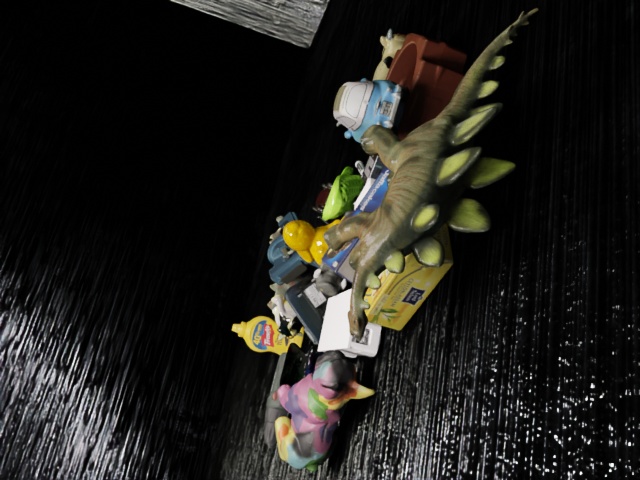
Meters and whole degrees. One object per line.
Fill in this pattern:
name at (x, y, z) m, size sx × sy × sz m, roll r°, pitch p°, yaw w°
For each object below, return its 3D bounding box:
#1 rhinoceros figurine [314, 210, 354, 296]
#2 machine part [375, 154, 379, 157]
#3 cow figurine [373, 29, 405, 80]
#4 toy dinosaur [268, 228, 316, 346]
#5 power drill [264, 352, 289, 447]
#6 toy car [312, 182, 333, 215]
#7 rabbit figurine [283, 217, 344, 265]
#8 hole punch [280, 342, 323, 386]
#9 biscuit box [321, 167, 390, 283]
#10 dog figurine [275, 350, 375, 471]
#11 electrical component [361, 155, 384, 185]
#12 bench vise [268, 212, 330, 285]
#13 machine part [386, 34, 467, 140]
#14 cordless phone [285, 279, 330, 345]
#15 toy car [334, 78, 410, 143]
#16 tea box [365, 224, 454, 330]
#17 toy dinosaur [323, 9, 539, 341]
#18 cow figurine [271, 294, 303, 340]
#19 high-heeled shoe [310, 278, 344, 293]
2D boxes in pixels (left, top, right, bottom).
rhinoceros figurine at (0.047, 0.029, 1.064) m, size 0.112 × 0.073 × 0.190 m, roll 112°, pitch -176°, yaw -60°
machine part at (0.130, -0.204, 1.087) m, size 0.139 × 0.084 × 0.039 m, roll -72°, pitch -3°, yaw -52°
cow figurine at (0.154, -0.360, 1.155) m, size 0.127 × 0.085 × 0.195 m, roll 113°, pitch 170°, yaw -58°
toy dinosaur at (-0.062, 0.105, 1.498) m, size 0.405 × 0.131 × 0.192 m, roll -109°, pitch 35°, yaw -60°
power drill at (-0.080, 0.380, 1.317) m, size 0.207 × 0.086 × 0.232 m, roll 111°, pitch 172°, yaw -61°
toy car at (0.020, -0.116, 1.536) m, size 0.089 × 0.053 × 0.202 m, roll -64°, pitch 8°, yaw 0°
rabbit figurine at (-0.002, -0.004, 1.200) m, size 0.162 × 0.173 × 0.122 m, roll 169°, pitch 113°, yaw -73°
hole punch at (-0.019, 0.285, 1.131) m, size 0.116 × 0.092 × 0.142 m, roll 25°, pitch 98°, yaw 68°
biscuit box at (0.089, -0.025, 0.904) m, size 0.202 × 0.059 × 0.063 m, roll -55°, pitch 30°, yaw 0°
dog figurine at (0.007, 0.294, 0.923) m, size 0.219 × 0.108 × 0.191 m, roll 140°, pitch 135°, yaw -57°
electrical component at (0.123, -0.136, 1.093) m, size 0.119 × 0.048 × 0.074 m, roll -96°, pitch 24°, yaw -65°
bench vise at (-0.054, -0.001, 1.399) m, size 0.223 × 0.128 × 0.241 m, roll -46°, pitch 41°, yaw 17°
machine part at (0.167, -0.246, 0.938) m, size 0.202 × 0.087 × 0.200 m, roll -104°, pitch 31°, yaw -65°
cordless phone at (-0.020, 0.162, 1.155) m, size 0.089 × 0.146 × 0.184 m, roll -35°, pitch -5°, yaw -20°
toy car at (0.074, -0.211, 0.871) m, size 0.162 × 0.103 × 0.109 m, roll -124°, pitch 50°, yaw -77°
tea box at (0.124, 0.044, 0.797) m, size 0.169 × 0.068 × 0.098 m, roll 116°, pitch 166°, yaw -44°
toy dinosaur at (0.142, -0.091, 0.687) m, size 0.199 × 0.105 × 0.471 m, roll 10°, pitch 74°, yaw 51°
cow figurine at (-0.070, 0.196, 1.279) m, size 0.167 × 0.068 × 0.098 m, roll 93°, pitch 161°, yaw -58°
high-heeled shoe at (0.012, 0.097, 1.247) m, size 0.248 × 0.086 × 0.145 m, roll 122°, pitch 169°, yaw -46°
